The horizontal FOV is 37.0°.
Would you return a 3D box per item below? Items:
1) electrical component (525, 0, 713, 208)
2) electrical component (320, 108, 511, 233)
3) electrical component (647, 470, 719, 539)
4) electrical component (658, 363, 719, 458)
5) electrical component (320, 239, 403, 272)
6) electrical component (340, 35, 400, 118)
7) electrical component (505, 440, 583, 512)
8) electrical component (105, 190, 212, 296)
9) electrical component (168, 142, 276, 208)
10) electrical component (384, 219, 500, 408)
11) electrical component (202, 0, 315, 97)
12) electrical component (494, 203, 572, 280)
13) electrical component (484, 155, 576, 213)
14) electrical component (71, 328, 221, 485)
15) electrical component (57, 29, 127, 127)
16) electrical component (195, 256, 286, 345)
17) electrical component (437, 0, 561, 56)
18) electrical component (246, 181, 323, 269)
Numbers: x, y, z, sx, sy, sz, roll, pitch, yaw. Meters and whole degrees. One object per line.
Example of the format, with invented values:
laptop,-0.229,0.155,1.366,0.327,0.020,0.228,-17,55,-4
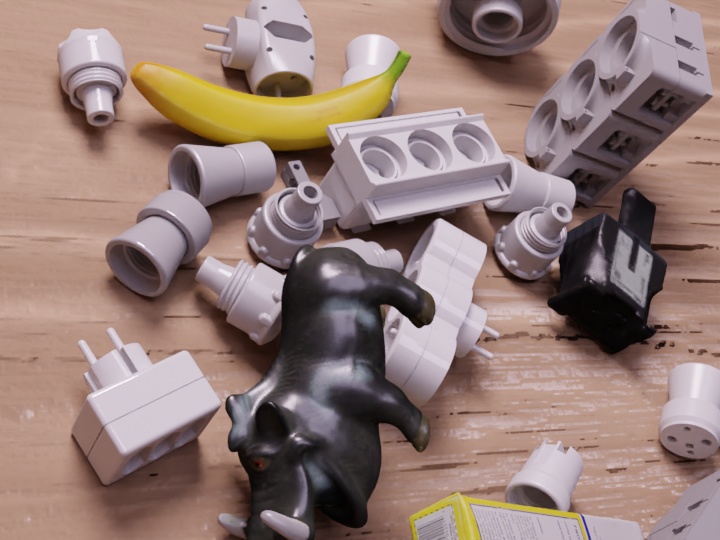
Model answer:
electrical component,0.196,-0.132,0.840,0.062,0.150,0.089,19,53,-19
electrical component,0.037,-0.069,0.771,0.121,0.063,0.078,-13,66,-34
electrical component,0.265,0.215,0.705,0.150,0.061,0.089,47,50,7
electrical component,0.242,0.102,0.779,0.045,0.045,0.055,31,50,-7
electrical component,0.000,0.000,0.719,0.062,0.043,0.043,-14,67,-35
electrical component,0.008,-0.144,0.818,0.045,0.045,0.055,18,53,-16
electrical component,0.120,0.137,0.695,0.040,0.040,0.046,41,45,2
electrical component,-0.123,-0.017,0.664,0.045,0.045,0.055,37,49,-1
electrical component,-0.089,-0.065,0.717,0.065,0.044,0.044,-14,67,-39
electrical component,0.060,0.034,0.722,0.074,0.052,0.138,29,50,-8
electrical component,-0.076,-0.163,0.786,0.079,0.043,0.077,6,57,-25
electrical component,0.132,-0.026,0.793,0.048,0.062,0.048,14,53,-20
electrical component,0.133,-0.060,0.832,0.065,0.044,0.044,14,54,-26
electrical component,-0.130,0.067,0.603,0.066,0.047,0.076,-25,73,-37
electrical component,-0.175,-0.124,0.708,0.043,0.043,0.062,-1,61,-28
electrical component,-0.072,0.014,0.670,0.062,0.048,0.048,30,50,-3
electrical component,0.115,-0.223,0.889,0.108,0.108,0.060,17,59,-17
electrical component,-0.044,-0.034,0.705,0.048,0.062,0.048,14,54,-20
